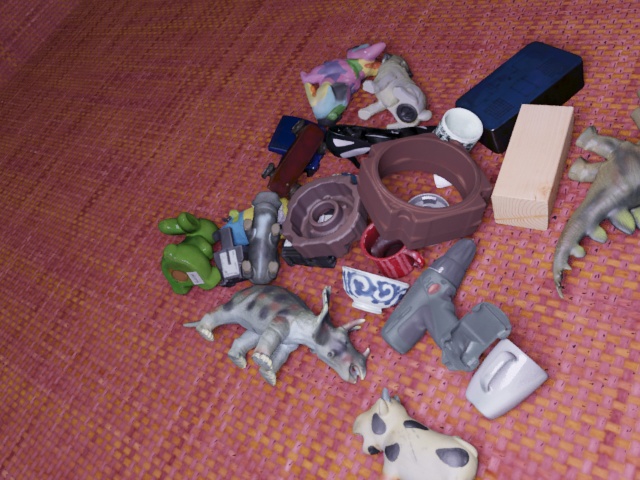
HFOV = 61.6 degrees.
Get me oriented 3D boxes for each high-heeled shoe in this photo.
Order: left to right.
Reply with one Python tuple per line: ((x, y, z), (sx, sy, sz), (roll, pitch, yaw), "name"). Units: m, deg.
((0.139, -0.221, 1.107), (0.249, 0.145, 0.086), (-20, 51, 16), "high-heeled shoe")

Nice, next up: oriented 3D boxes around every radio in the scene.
((0.393, -0.288, 1.070), (0.229, 0.073, 0.131), (-38, 48, -3), "radio")

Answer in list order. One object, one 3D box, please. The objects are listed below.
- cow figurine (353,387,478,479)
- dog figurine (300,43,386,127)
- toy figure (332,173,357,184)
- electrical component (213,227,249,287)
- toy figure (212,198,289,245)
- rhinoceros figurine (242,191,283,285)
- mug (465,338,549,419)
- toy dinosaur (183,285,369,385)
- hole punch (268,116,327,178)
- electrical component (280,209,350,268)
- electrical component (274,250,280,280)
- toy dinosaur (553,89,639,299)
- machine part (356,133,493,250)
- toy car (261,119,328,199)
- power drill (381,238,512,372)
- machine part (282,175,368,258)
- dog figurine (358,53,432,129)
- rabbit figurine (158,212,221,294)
((0.133, 0.298, 0.783), (0.195, 0.085, 0.127), (9, 68, 35), "cow figurine")
((0.071, -0.382, 1.286), (0.219, 0.108, 0.192), (-23, 49, 8), "dog figurine")
((0.014, -0.101, 1.143), (0.154, 0.057, 0.064), (-29, 38, 9), "toy figure")
((-0.184, 0.036, 1.132), (0.075, 0.047, 0.119), (-19, 76, 16), "electrical component")
((-0.143, -0.038, 1.172), (0.180, 0.082, 0.089), (-22, 51, 16), "toy figure")
((-0.107, -0.006, 1.063), (0.073, 0.112, 0.190), (0, 76, 5), "rhinoceros figurine")
((0.261, 0.204, 0.773), (0.107, 0.109, 0.081), (-51, 55, 5), "mug")
((-0.096, 0.145, 0.999), (0.405, 0.131, 0.192), (18, 55, 41), "toy dinosaur")
((-0.050, -0.224, 1.251), (0.116, 0.092, 0.142), (5, 57, 26), "hole punch")
((-0.002, -0.003, 1.086), (0.134, 0.058, 0.115), (2, 61, 28), "electrical component")
((-0.117, 0.041, 1.115), (0.063, 0.021, 0.094), (2, 55, -20), "electrical component")
((0.507, -0.106, 0.861), (0.471, 0.105, 0.199), (-44, 52, 0), "toy dinosaur")
((0.181, -0.093, 0.947), (0.201, 0.087, 0.202), (-13, 55, -13), "machine part")
((-0.053, -0.173, 1.166), (0.053, 0.089, 0.202), (-23, 33, 60), "toy car")
((0.205, 0.101, 0.847), (0.232, 0.086, 0.207), (-46, 25, 0), "power drill")
((0.013, -0.044, 1.033), (0.179, 0.056, 0.179), (-15, 51, 19), "machine part")
((0.191, -0.340, 1.207), (0.172, 0.121, 0.190), (31, 53, 6), "dog figurine")
((-0.286, 0.012, 1.182), (0.121, 0.159, 0.170), (-18, 35, 28), "rabbit figurine")
